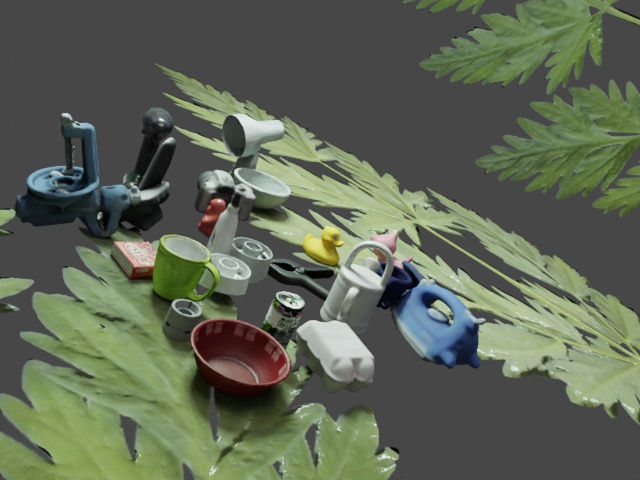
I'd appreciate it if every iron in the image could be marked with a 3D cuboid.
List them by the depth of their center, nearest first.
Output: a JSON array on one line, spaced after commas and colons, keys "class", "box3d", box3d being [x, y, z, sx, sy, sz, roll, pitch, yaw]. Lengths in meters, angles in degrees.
[{"class": "iron", "box3d": [0.251, 0.163, 1.245, 0.119, 0.141, 0.257, 9, 25, -36]}]

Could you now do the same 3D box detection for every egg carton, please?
[{"class": "egg carton", "box3d": [0.026, 0.201, 1.002, 0.108, 0.069, 0.150, 8, 26, -38]}]

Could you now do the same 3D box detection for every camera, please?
[{"class": "camera", "box3d": [-0.249, -0.128, 1.459, 0.144, 0.101, 0.136, 11, 24, -33]}]

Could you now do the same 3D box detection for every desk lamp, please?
[{"class": "desk lamp", "box3d": [-0.199, -0.258, 1.672, 0.204, 0.213, 0.117, 0, 32, -49]}]

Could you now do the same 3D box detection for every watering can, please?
[{"class": "watering can", "box3d": [0.082, 0.086, 1.168, 0.101, 0.194, 0.172, 20, 21, -12]}]

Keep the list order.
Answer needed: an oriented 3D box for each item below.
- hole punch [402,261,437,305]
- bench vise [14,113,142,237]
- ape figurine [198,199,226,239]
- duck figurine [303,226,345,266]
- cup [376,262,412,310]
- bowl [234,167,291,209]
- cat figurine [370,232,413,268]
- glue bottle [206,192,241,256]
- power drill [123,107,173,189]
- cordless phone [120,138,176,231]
[{"class": "hole punch", "box3d": [0.246, 0.112, 1.438, 0.101, 0.091, 0.108, 11, 24, -32]}, {"class": "bench vise", "box3d": [-0.436, -0.122, 1.063, 0.121, 0.220, 0.208, 36, 23, 30]}, {"class": "ape figurine", "box3d": [-0.239, -0.052, 1.296, 0.076, 0.092, 0.078, 32, 21, 19]}, {"class": "duck figurine", "box3d": [0.013, 0.005, 1.446, 0.104, 0.086, 0.078, 28, 21, 9]}, {"class": "cup", "box3d": [0.150, 0.116, 1.315, 0.091, 0.095, 0.118, 29, 21, 12]}, {"class": "bowl", "box3d": [-0.170, -0.133, 1.596, 0.167, 0.075, 0.167, 21, 21, -8]}, {"class": "cat figurine", "box3d": [0.184, 0.038, 1.511, 0.127, 0.118, 0.067, 32, 22, 19]}, {"class": "glue bottle", "box3d": [-0.191, -0.019, 1.151, 0.037, 0.173, 0.078, 14, 23, -25]}, {"class": "power drill", "box3d": [-0.400, -0.217, 1.352, 0.076, 0.208, 0.229, 15, 22, -23]}, {"class": "cordless phone", "box3d": [-0.361, -0.126, 1.206, 0.094, 0.185, 0.147, 22, 20, -7]}]
